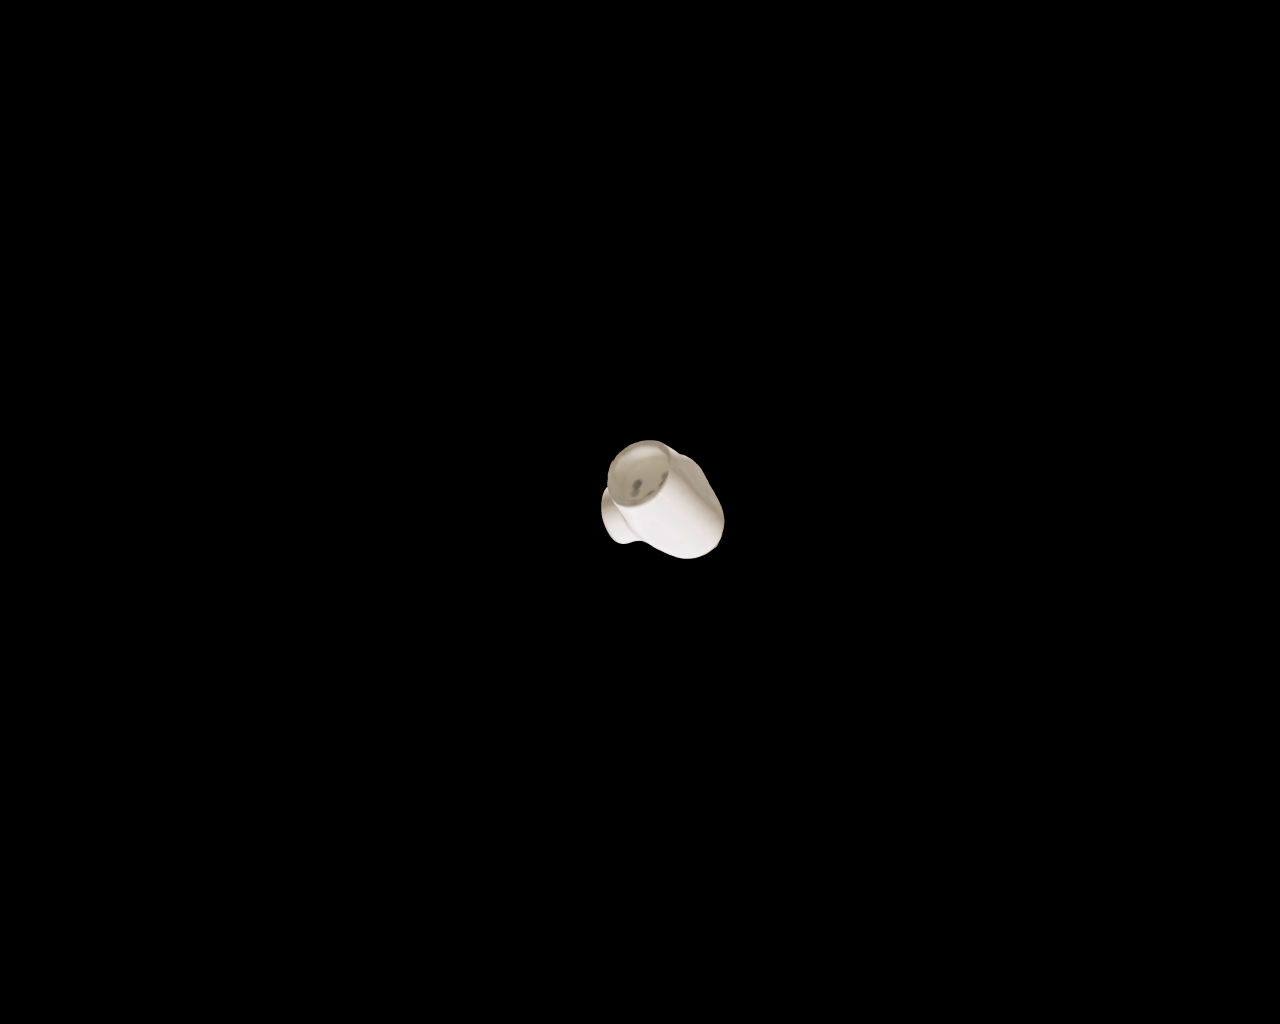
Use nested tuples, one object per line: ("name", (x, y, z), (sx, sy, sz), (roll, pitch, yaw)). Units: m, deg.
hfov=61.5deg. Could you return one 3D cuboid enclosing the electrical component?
("electrical component", (0.001, -0.003, 0.650), (0.079, 0.044, 0.077), (-14, -32, 24))
